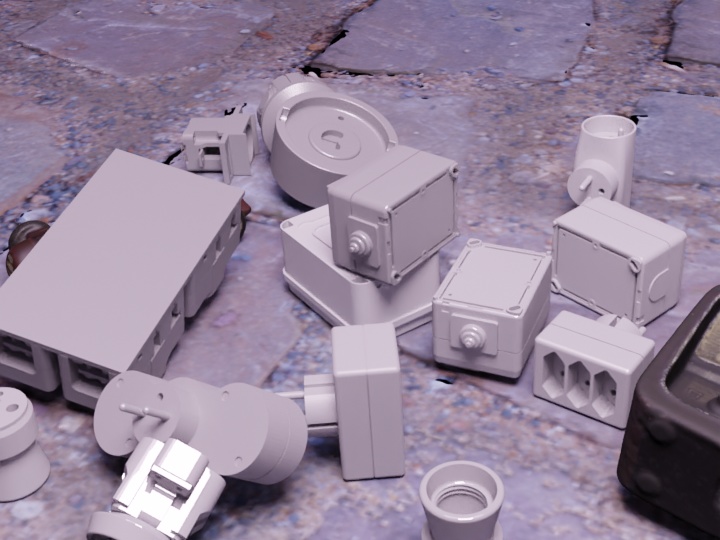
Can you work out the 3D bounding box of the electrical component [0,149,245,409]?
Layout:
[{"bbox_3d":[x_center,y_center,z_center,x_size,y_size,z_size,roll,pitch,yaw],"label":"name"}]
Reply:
[{"bbox_3d":[-0.168,0.007,0.757,0.105,0.060,0.186,18,47,9],"label":"electrical component"}]

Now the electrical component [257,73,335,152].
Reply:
[{"bbox_3d":[-0.055,-0.140,0.995,0.080,0.080,0.051,-12,28,-12],"label":"electrical component"}]

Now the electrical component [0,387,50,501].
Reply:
[{"bbox_3d":[-0.216,0.105,0.653,0.045,0.055,0.045,-3,33,2],"label":"electrical component"}]

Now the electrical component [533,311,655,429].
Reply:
[{"bbox_3d":[0.160,0.054,0.699,0.066,0.047,0.077,20,40,32],"label":"electrical component"}]

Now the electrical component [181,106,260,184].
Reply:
[{"bbox_3d":[-0.130,-0.117,1.001,0.064,0.042,0.081,2,32,6],"label":"electrical component"}]

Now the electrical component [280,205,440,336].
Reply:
[{"bbox_3d":[0.000,0.000,0.791,0.078,0.057,0.113,-23,37,-27],"label":"electrical component"}]

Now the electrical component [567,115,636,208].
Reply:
[{"bbox_3d":[0.192,-0.074,0.866,0.043,0.077,0.079,15,37,27],"label":"electrical component"}]

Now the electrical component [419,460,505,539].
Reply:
[{"bbox_3d":[0.055,0.137,0.575,0.045,0.055,0.045,-3,33,2],"label":"electrical component"}]

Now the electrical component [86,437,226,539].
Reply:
[{"bbox_3d":[-0.112,0.133,0.588,0.058,0.078,0.057,29,57,0],"label":"electrical component"}]

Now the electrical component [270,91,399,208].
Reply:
[{"bbox_3d":[-0.026,-0.097,0.933,0.108,0.060,0.108,11,45,-11],"label":"electrical component"}]

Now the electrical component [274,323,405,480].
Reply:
[{"bbox_3d":[-0.014,0.080,0.644,0.076,0.083,0.047,-4,33,-1],"label":"electrical component"}]

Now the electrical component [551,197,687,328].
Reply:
[{"bbox_3d":[0.183,-0.010,0.782,0.061,0.061,0.096,-27,39,-31],"label":"electrical component"}]

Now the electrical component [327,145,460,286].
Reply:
[{"bbox_3d":[0.017,-0.037,0.734,0.061,0.061,0.096,22,41,34],"label":"electrical component"}]

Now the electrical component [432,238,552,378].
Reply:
[{"bbox_3d":[0.088,0.031,0.729,0.062,0.061,0.096,10,35,21],"label":"electrical component"}]

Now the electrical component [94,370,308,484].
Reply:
[{"bbox_3d":[-0.106,0.087,0.621,0.138,0.074,0.052,2,74,36],"label":"electrical component"}]
